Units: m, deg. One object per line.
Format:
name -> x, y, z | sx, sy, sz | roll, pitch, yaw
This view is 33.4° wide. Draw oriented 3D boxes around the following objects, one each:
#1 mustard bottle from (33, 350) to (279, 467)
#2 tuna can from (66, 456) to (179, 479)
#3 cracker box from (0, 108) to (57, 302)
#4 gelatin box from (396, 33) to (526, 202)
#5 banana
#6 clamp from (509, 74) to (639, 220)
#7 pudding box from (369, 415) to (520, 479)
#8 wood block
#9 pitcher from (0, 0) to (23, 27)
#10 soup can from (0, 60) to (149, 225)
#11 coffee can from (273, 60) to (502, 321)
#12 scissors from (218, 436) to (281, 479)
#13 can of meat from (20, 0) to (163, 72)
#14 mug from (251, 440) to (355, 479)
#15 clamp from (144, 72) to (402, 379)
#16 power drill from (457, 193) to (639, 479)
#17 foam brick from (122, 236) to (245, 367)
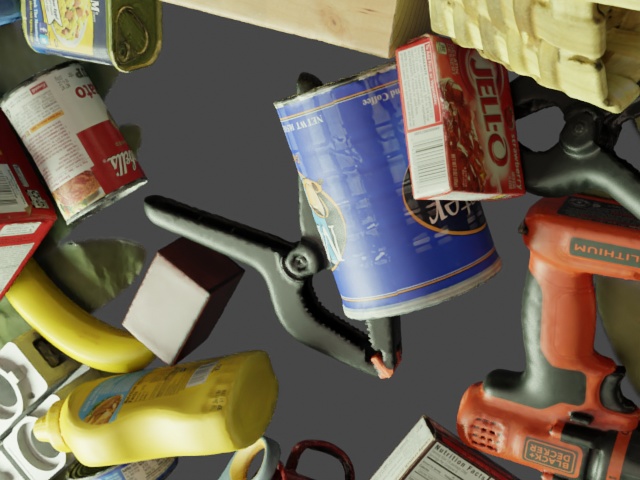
mustard bottle -> -0.132, 0.131, 0.801 | 0.192, 0.096, 0.058 | -11, 111, 21
tuna can -> -0.157, 0.181, 0.855 | 0.086, 0.086, 0.034 | -20, 102, 32
cracker box -> -0.309, -0.012, 0.846 | 0.214, 0.071, 0.164 | -48, 64, 33
gelatin box -> 0.081, -0.067, 0.603 | 0.030, 0.073, 0.089 | -12, 82, 43
banana -> -0.203, 0.054, 0.862 | 0.198, 0.037, 0.070 | 30, 100, 12
clamp -> 0.159, -0.051, 0.608 | 0.172, 0.039, 0.120 | -1, 77, 40
pudding box -> 0.074, 0.189, 0.728 | 0.090, 0.039, 0.113 | 36, 98, -16
wood block -> -0.029, -0.184, 0.645 | 0.206, 0.090, 0.090 | 18, 116, 21
pitcher -> -0.298, -0.257, 0.744 | 0.145, 0.149, 0.243 | -17, 105, 7
soup can -> -0.180, -0.071, 0.781 | 0.069, 0.068, 0.102 | -27, 94, 32
coffee can -> 0.042, -0.034, 0.655 | 0.103, 0.102, 0.140 | -14, 99, 31
scissors -> -0.080, 0.186, 0.825 | 0.016, 0.202, 0.096 | 27, 81, -23
can of meat -> -0.159, -0.173, 0.737 | 0.084, 0.057, 0.102 | 13, 114, 25
mug -> -0.008, 0.206, 0.784 | 0.081, 0.117, 0.093 | 22, 158, -18
clamp -> -0.005, 0.001, 0.735 | 0.210, 0.036, 0.165 | 47, 116, 0
power drill -> 0.182, 0.073, 0.654 | 0.185, 0.057, 0.188 | 13, 114, 20
foam brick -> -0.102, 0.043, 0.793 | 0.051, 0.052, 0.078 | 37, 120, 11
